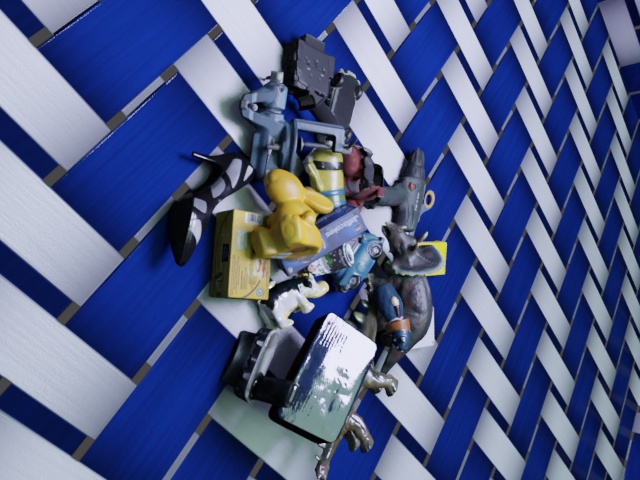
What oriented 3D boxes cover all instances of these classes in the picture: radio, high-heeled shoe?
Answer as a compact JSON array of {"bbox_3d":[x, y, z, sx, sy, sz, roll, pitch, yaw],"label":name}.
[{"bbox_3d":[0.010,0.271,1.051,0.131,0.073,0.229,32,64,-6],"label":"radio"},{"bbox_3d":[-0.195,-0.057,1.007,0.145,0.086,0.248,21,69,-39],"label":"high-heeled shoe"}]

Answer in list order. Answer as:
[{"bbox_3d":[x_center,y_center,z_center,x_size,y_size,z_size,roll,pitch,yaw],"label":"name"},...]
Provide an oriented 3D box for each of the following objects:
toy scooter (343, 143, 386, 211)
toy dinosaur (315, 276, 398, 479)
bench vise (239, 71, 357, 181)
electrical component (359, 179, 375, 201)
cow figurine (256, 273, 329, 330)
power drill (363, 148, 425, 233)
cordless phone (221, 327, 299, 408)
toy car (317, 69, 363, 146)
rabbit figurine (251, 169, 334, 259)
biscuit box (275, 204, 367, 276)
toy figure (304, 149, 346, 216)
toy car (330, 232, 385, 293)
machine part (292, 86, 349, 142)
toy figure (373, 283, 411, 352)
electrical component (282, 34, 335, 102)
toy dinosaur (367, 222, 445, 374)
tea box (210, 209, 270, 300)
[{"bbox_3d":[0.094,-0.139,1.241,0.075,0.135,0.183,3,85,-41],"label":"toy scooter"},{"bbox_3d":[0.067,0.283,1.165,0.198,0.105,0.471,37,50,-12],"label":"toy dinosaur"},{"bbox_3d":[-0.048,-0.224,1.101,0.241,0.129,0.223,6,91,-12],"label":"bench vise"},{"bbox_3d":[0.106,-0.115,1.297,0.021,0.063,0.094,9,82,-42],"label":"electrical component"},{"bbox_3d":[-0.059,0.113,1.135,0.167,0.068,0.098,-35,100,-38],"label":"cow figurine"},{"bbox_3d":[0.191,-0.140,1.375,0.207,0.086,0.232,9,84,-49],"label":"power drill"},{"bbox_3d":[-0.092,0.241,1.017,0.088,0.184,0.146,36,65,-30],"label":"cordless phone"},{"bbox_3d":[0.046,-0.307,1.262,0.073,0.056,0.201,25,70,-32],"label":"toy car"},{"bbox_3d":[-0.050,-0.057,1.035,0.162,0.122,0.173,-4,70,-41],"label":"rabbit figurine"},{"bbox_3d":[-0.002,-0.003,1.141,0.203,0.059,0.062,-31,114,-12],"label":"biscuit box"},{"bbox_3d":[0.018,-0.119,1.203,0.089,0.082,0.180,-14,95,-12],"label":"toy figure"},{"bbox_3d":[0.068,0.039,1.240,0.103,0.109,0.161,38,78,-8],"label":"toy car"},{"bbox_3d":[0.001,-0.273,1.168,0.138,0.084,0.039,47,64,-24],"label":"machine part"},{"bbox_3d":[0.169,0.174,1.215,0.058,0.064,0.154,-21,75,-1],"label":"toy figure"},{"bbox_3d":[-0.026,-0.384,1.198,0.115,0.058,0.134,10,81,-43],"label":"electrical component"},{"bbox_3d":[0.209,0.158,1.291,0.131,0.192,0.404,-1,87,-40],"label":"toy dinosaur"},{"bbox_3d":[-0.152,0.032,1.050,0.098,0.068,0.169,12,79,-41],"label":"tea box"}]
